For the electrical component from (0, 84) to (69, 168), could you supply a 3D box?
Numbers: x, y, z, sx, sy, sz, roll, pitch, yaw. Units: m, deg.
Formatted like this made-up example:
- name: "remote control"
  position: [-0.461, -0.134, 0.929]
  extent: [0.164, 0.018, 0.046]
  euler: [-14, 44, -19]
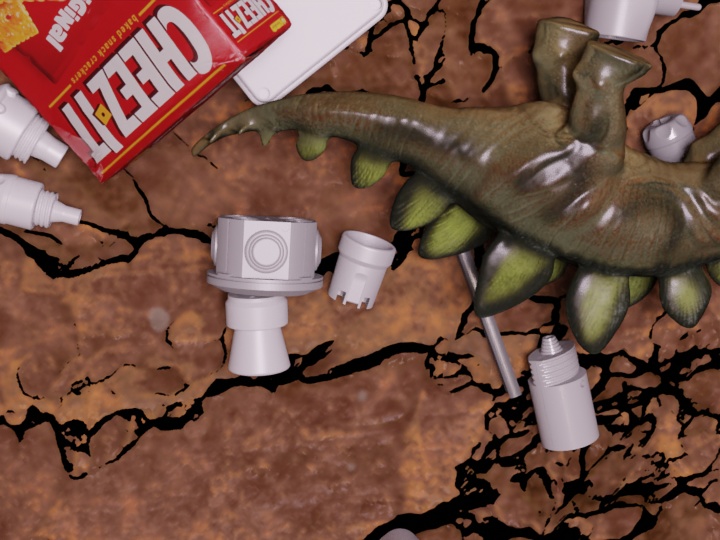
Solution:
- name: "electrical component"
  position: [-0.230, -0.093, 0.733]
  extent: [0.062, 0.048, 0.048]
  euler: [32, 97, -16]

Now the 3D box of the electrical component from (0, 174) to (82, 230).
- name: "electrical component"
  position: [-0.225, -0.044, 0.747]
  extent: [0.061, 0.035, 0.035]
  euler: [15, 99, -9]

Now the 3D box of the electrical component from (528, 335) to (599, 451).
- name: "electrical component"
  position: [0.148, 0.087, 0.795]
  extent: [0.043, 0.043, 0.081]
  euler: [-14, 101, -2]

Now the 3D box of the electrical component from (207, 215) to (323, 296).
- name: "electrical component"
  position: [-0.065, -0.011, 0.743]
  extent: [0.080, 0.080, 0.051]
  euler: [3, 96, -5]

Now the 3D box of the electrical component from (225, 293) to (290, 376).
- name: "electrical component"
  position: [-0.073, 0.044, 0.770]
  extent: [0.045, 0.045, 0.055]
  euler: [-2, 100, -4]

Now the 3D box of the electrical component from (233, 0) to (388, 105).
- name: "electrical component"
  position: [-0.046, -0.172, 0.725]
  extent: [0.113, 0.057, 0.078]
  euler: [-38, 101, 3]

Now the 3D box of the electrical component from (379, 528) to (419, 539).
- name: "electrical component"
  position: [0.016, 0.248, 0.807]
  extent: [0.095, 0.059, 0.053]
  euler: [-41, 101, 4]

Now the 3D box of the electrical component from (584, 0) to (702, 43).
- name: "electrical component"
  position: [0.201, -0.197, 0.746]
  extent: [0.079, 0.043, 0.077]
  euler: [7, 101, -5]

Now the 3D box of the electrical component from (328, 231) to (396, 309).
- name: "electrical component"
  position: [0.000, 0.000, 0.770]
  extent: [0.040, 0.040, 0.046]
  euler: [16, 105, -7]

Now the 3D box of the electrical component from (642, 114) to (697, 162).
- name: "electrical component"
  position: [0.230, -0.080, 0.774]
  extent: [0.035, 0.035, 0.061]
  euler: [-27, 103, 1]
